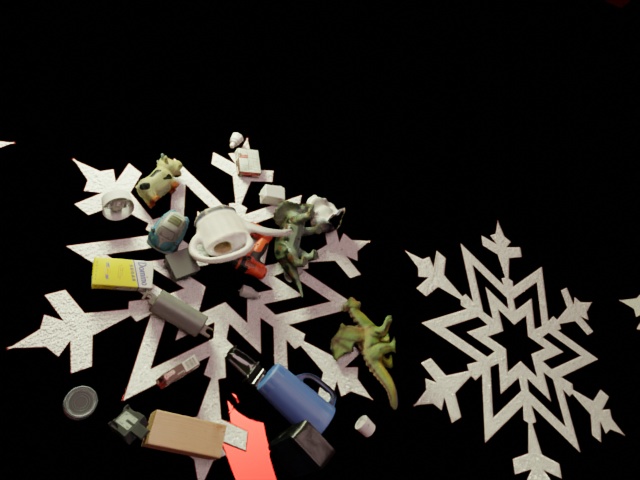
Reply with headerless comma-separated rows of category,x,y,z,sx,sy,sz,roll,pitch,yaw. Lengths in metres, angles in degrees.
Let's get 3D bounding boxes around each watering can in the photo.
watering can,-0.287,-0.030,1.765,0.350,0.101,0.228,-19,51,-21

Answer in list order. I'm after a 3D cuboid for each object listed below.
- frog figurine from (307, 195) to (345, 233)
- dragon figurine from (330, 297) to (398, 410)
frog figurine,0.006,-0.103,2.050,0.161,0.120,0.140,25,56,29
dragon figurine,0.154,0.396,1.862,0.243,0.119,0.419,3,60,-9
